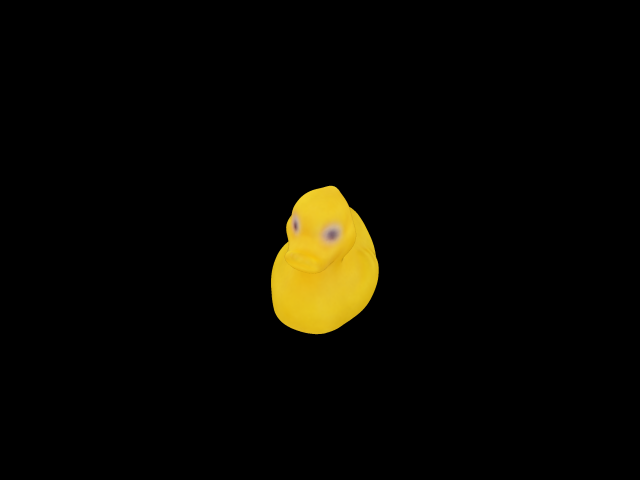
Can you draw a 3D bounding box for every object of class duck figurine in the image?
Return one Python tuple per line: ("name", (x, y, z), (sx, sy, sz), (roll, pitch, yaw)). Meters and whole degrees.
("duck figurine", (0.004, 0.001, 0.400), (0.077, 0.086, 0.105), (14, 42, 17))
